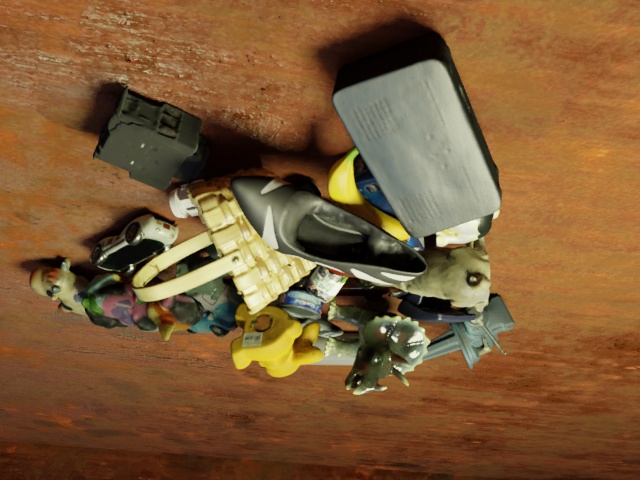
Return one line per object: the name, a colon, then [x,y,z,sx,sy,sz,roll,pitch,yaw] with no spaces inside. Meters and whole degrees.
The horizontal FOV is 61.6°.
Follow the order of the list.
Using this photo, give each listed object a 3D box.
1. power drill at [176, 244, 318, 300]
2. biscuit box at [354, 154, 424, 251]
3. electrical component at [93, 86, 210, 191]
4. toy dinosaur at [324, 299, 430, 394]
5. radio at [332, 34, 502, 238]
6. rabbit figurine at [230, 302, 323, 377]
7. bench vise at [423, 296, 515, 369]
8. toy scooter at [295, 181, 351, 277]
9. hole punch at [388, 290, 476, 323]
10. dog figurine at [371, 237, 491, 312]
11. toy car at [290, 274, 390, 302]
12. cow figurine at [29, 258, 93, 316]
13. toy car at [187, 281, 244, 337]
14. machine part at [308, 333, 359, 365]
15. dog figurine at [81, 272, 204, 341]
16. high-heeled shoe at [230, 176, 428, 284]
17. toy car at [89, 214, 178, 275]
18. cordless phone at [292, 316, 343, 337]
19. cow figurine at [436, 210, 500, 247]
power drill: [-0.134,0.046,0.947,0.207,0.086,0.232,-16,156,35]
biscuit box: [0.096,-0.050,0.799,0.063,0.059,0.202,-13,144,24]
electrical component: [-0.218,-0.126,0.713,0.134,0.058,0.115,22,145,-26]
toy dinosaur: [0.123,0.190,1.043,0.192,0.131,0.404,12,-179,18]
radio: [0.122,-0.115,0.637,0.131,0.073,0.229,-17,127,26]
rabbit figurine: [-0.076,0.198,1.022,0.162,0.122,0.173,-11,136,2]
bench vise: [0.279,0.208,1.113,0.241,0.129,0.223,-24,161,8]
toy scooter: [-0.002,-0.003,0.845,0.184,0.075,0.135,44,141,-7]
hole punch: [0.216,0.121,1.011,0.142,0.092,0.116,3,155,-37]
dog figurine: [0.165,0.055,0.866,0.191,0.121,0.172,-1,174,4]
toy car: [0.031,0.083,1.018,0.202,0.053,0.089,-2,153,15]
cow figurine: [-0.477,0.106,1.072,0.195,0.085,0.127,26,147,-27]
toy car: [-0.222,0.124,1.076,0.162,0.109,0.102,-5,125,33]
machine part: [0.019,0.256,1.267,0.243,0.079,0.079,0,147,6]
dog figurine: [-0.322,0.121,0.978,0.191,0.108,0.219,10,175,-30]
high-heeled shoe: [0.015,-0.010,0.657,0.248,0.086,0.145,28,169,-36]
toy car: [-0.328,0.011,0.938,0.202,0.056,0.073,-23,146,36]
cordless phone: [-0.049,0.180,1.154,0.147,0.089,0.184,-22,144,32]
cow figurine: [0.212,-0.058,0.770,0.098,0.068,0.167,-2,147,8]
